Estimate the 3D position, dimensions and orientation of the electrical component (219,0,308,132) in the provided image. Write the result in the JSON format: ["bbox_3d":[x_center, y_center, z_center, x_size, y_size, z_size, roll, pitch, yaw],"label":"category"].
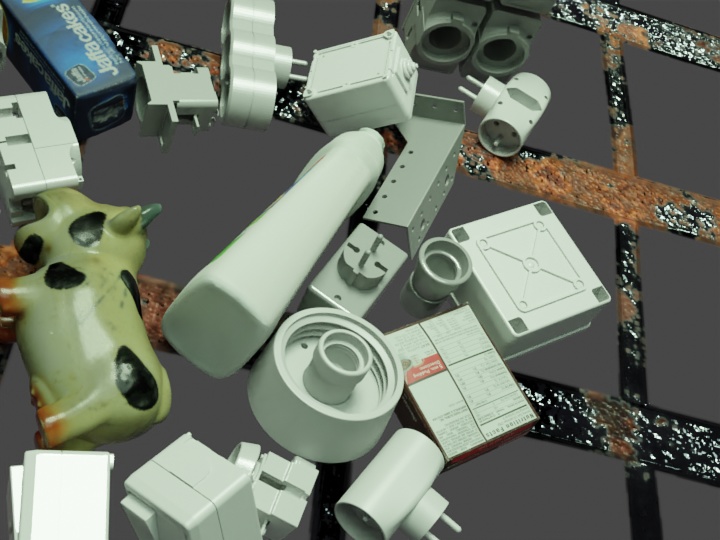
[{"bbox_3d":[-0.081,-0.178,0.935,0.074,0.052,0.138,7,55,-17],"label":"electrical component"}]

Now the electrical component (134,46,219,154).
[{"bbox_3d":[-0.153,-0.141,0.890,0.064,0.042,0.081,-4,60,-28],"label":"electrical component"}]

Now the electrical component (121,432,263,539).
[{"bbox_3d":[-0.104,0.164,0.675,0.062,0.096,0.061,25,46,34],"label":"electrical component"}]

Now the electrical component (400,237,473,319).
[{"bbox_3d":[0.057,0.010,0.852,0.044,0.065,0.044,10,55,-14],"label":"electrical component"}]

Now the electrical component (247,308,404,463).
[{"bbox_3d":[-0.020,0.076,0.770,0.108,0.060,0.108,15,44,-15],"label":"electrical component"}]

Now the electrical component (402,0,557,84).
[{"bbox_3d":[0.120,-0.254,0.978,0.105,0.186,0.060,9,55,-15],"label":"electrical component"}]

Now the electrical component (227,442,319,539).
[{"bbox_3d":[-0.066,0.147,0.726,0.055,0.048,0.066,30,52,-9],"label":"electrical component"}]

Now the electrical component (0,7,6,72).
[{"bbox_3d":[-0.307,-0.179,0.826,0.050,0.089,0.055,-18,66,-30],"label":"electrical component"}]

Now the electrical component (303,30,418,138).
[{"bbox_3d":[0.009,-0.159,0.929,0.096,0.061,0.061,-10,50,24],"label":"electrical component"}]

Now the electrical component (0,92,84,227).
[{"bbox_3d":[-0.245,-0.085,0.811,0.056,0.050,0.089,-13,63,-27],"label":"electrical component"}]

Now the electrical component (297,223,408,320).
[{"bbox_3d":[0.000,0.000,0.831,0.047,0.075,0.083,35,53,4],"label":"electrical component"}]

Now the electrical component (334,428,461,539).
[{"bbox_3d":[0.035,0.164,0.754,0.079,0.043,0.077,40,53,7],"label":"electrical component"}]

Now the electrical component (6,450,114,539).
[{"bbox_3d":[-0.186,0.165,0.658,0.061,0.061,0.096,5,56,-18],"label":"electrical component"}]

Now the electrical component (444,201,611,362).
[{"bbox_3d":[0.130,0.010,0.886,0.109,0.056,0.108,-18,65,-29],"label":"electrical component"}]

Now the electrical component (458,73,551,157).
[{"bbox_3d":[0.129,-0.155,1.005,0.079,0.043,0.077,32,52,3],"label":"electrical component"}]
